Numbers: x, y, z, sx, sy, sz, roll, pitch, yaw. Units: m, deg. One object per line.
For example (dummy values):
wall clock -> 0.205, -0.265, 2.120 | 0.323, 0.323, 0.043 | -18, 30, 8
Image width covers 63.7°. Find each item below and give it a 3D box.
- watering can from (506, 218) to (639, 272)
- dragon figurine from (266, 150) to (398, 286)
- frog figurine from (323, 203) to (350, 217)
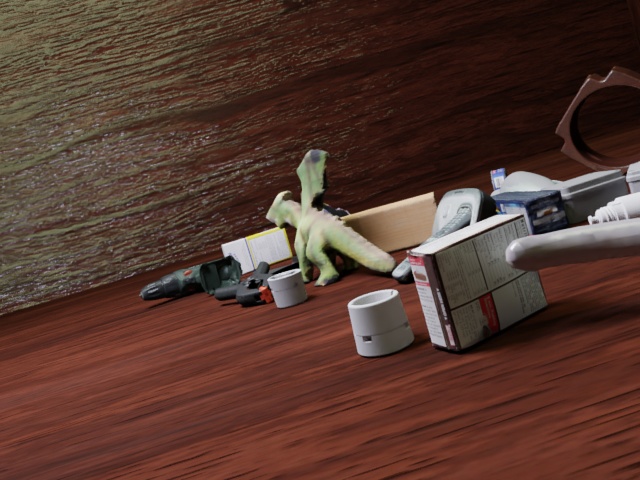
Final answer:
watering can -> 0.337, -0.024, 0.379 | 0.349, 0.103, 0.224 | -17, 6, -14
dragon figurine -> 0.003, -0.048, 0.950 | 0.123, 0.243, 0.407 | -13, 0, -30
frog figurine -> 0.009, 0.001, 1.260 | 0.124, 0.157, 0.138 | 46, 25, 20
